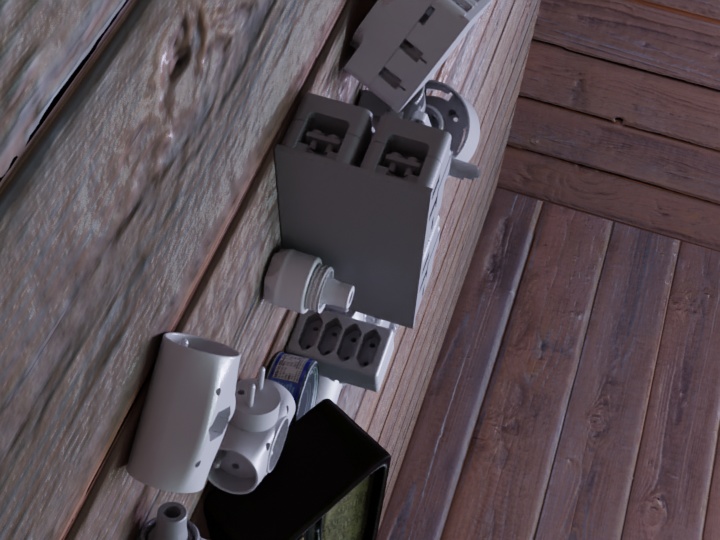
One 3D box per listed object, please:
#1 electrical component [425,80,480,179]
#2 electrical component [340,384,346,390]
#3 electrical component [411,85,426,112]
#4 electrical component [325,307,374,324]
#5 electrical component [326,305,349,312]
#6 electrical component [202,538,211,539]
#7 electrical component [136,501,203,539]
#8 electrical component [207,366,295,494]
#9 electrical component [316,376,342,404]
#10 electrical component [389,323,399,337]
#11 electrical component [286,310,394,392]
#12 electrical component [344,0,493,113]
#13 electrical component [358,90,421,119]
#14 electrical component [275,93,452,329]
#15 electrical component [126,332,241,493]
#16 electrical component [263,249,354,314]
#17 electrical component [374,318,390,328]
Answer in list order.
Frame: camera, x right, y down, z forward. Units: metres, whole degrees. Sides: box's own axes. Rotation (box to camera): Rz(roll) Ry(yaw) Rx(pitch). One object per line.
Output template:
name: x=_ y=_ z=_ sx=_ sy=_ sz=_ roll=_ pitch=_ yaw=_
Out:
electrical component: x=0.065 y=-0.134 z=1.037 sx=0.064 sy=0.099 sz=0.099 roll=23 pitch=84 yaw=-75
electrical component: x=-0.029 y=0.100 z=1.064 sx=0.048 sy=0.048 sz=0.062 roll=-61 pitch=174 yaw=-56
electrical component: x=0.037 y=-0.158 z=0.979 sx=0.055 sy=0.045 sz=0.045 roll=67 pitch=40 yaw=-78
electrical component: x=-0.012 y=0.034 z=1.017 sx=0.077 sy=0.044 sz=0.079 roll=66 pitch=21 yaw=-58
electrical component: x=0.000 y=0.000 z=0.937 sx=0.047 sy=0.077 sz=0.065 roll=95 pitch=14 yaw=-54
electrical component: x=-0.112 y=0.206 z=0.746 sx=0.065 sy=0.044 sz=0.044 roll=89 pitch=19 yaw=-79
electrical component: x=-0.114 y=0.167 z=0.642 sx=0.043 sy=0.043 sz=0.062 roll=-60 pitch=163 yaw=-57
electrical component: x=-0.076 y=0.104 z=0.759 sx=0.077 sy=0.044 sz=0.079 roll=-62 pitch=166 yaw=-53
electrical component: x=-0.042 y=0.117 z=1.008 sx=0.043 sy=0.043 sz=0.081 roll=21 pitch=86 yaw=-82
electrical component: x=0.018 y=0.040 z=1.200 sx=0.058 sy=0.057 sz=0.078 roll=88 pitch=21 yaw=-66
electrical component: x=-0.016 y=0.077 z=0.951 sx=0.075 sy=0.083 sz=0.047 roll=84 pitch=24 yaw=-62
electrical component: x=0.048 y=-0.193 z=0.849 sx=0.089 sy=0.062 sz=0.150 roll=-50 pitch=-178 yaw=26
electrical component: x=0.021 y=-0.105 z=0.919 sx=0.061 sy=0.061 sz=0.096 roll=81 pitch=27 yaw=-71
electrical component: x=0.003 y=-0.040 z=0.778 sx=0.186 sy=0.105 sz=0.060 roll=92 pitch=17 yaw=-60
electrical component: x=-0.093 y=0.076 z=0.600 sx=0.079 sy=0.043 sz=0.077 roll=-11 pitch=117 yaw=-81
electrical component: x=-0.036 y=0.011 z=0.777 sx=0.043 sy=0.062 sz=0.043 roll=16 pitch=90 yaw=-81
electrical component: x=-0.004 y=0.068 z=1.124 sx=0.095 sy=0.054 sz=0.059 roll=-42 pitch=148 yaw=-74
